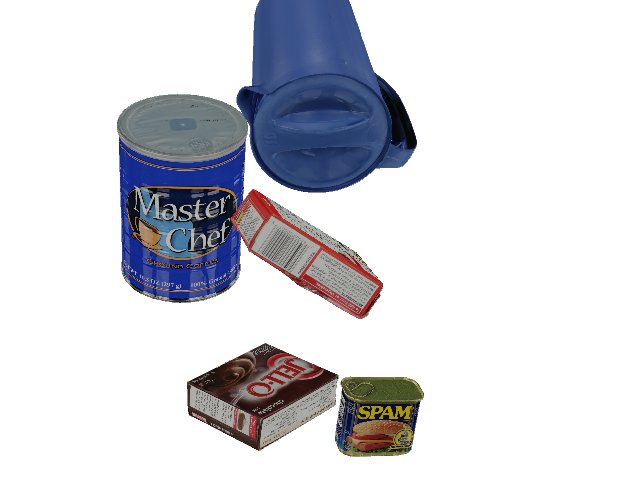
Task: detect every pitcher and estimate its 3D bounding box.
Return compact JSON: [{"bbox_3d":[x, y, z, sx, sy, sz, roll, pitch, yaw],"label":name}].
[{"bbox_3d":[0.001,-0.165,1.077,0.145,0.149,0.243,-18,39,9],"label":"pitcher"}]

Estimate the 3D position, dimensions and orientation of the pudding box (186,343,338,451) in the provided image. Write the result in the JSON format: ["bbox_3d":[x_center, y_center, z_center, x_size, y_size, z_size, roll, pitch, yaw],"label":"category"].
[{"bbox_3d":[-0.052,0.140,0.973,0.090,0.039,0.113,18,28,34],"label":"pudding box"}]

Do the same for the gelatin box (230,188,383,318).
[{"bbox_3d":[-0.009,0.008,0.677,0.089,0.030,0.073,33,6,-19],"label":"gelatin box"}]

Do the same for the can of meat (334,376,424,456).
[{"bbox_3d":[0.071,0.221,1.334,0.102,0.084,0.057,2,22,-14],"label":"can of meat"}]

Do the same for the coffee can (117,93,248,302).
[{"bbox_3d":[-0.114,-0.035,0.878,0.103,0.140,0.103,4,34,-3],"label":"coffee can"}]
